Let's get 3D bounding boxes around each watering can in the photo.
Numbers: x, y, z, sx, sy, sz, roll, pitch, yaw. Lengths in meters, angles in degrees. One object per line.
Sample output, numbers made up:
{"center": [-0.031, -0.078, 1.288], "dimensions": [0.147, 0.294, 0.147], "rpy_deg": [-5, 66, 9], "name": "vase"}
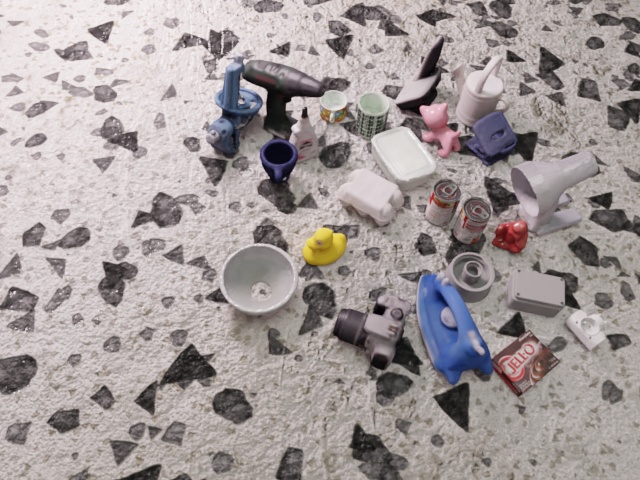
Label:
{"center": [0.417, -0.397, 1.491], "dimensions": [0.172, 0.194, 0.101], "rpy_deg": [18, 59, 8], "name": "watering can"}

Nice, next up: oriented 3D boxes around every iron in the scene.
{"center": [0.268, 0.154, 1.174], "dimensions": [0.119, 0.141, 0.258], "rpy_deg": [-14, 60, -11], "name": "iron"}

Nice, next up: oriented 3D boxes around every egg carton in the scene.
{"center": [0.122, -0.103, 1.367], "dimensions": [0.150, 0.069, 0.107], "rpy_deg": [29, 61, 14], "name": "egg carton"}

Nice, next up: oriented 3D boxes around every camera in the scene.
{"center": [0.105, 0.172, 1.178], "dimensions": [0.136, 0.101, 0.143], "rpy_deg": [19, 59, 9], "name": "camera"}

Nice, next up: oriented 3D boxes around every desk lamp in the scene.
{"center": [0.526, -0.110, 1.308], "dimensions": [0.203, 0.213, 0.117], "rpy_deg": [-17, 61, -13], "name": "desk lamp"}

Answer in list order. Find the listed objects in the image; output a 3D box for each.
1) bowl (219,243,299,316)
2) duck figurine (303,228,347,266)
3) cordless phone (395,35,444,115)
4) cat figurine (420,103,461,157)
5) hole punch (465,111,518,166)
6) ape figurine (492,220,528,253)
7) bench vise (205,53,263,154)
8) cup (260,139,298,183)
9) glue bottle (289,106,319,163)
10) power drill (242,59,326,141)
{"center": [-0.129, 0.096, 1.228], "dimensions": [0.167, 0.075, 0.167], "rpy_deg": [1, 58, -2], "name": "bowl"}
{"center": [0.012, 0.005, 1.285], "dimensions": [0.105, 0.086, 0.077], "rpy_deg": [-19, 61, -14], "name": "duck figurine"}
{"center": [0.271, -0.438, 1.514], "dimensions": [0.094, 0.185, 0.148], "rpy_deg": [24, 60, 12], "name": "cordless phone"}
{"center": [0.311, -0.294, 1.467], "dimensions": [0.067, 0.118, 0.127], "rpy_deg": [-34, 66, -21], "name": "cat figurine"}
{"center": [0.447, -0.262, 1.470], "dimensions": [0.109, 0.091, 0.101], "rpy_deg": [-30, 64, -19], "name": "hole punch"}
{"center": [0.448, -0.014, 1.317], "dimensions": [0.076, 0.092, 0.077], "rpy_deg": [-17, 61, -13], "name": "ape figurine"}
{"center": [-0.207, -0.328, 1.400], "dimensions": [0.121, 0.220, 0.207], "rpy_deg": [7, 58, 2], "name": "bench vise"}
{"center": [-0.098, -0.170, 1.382], "dimensions": [0.091, 0.095, 0.117], "rpy_deg": [-1, 58, -3], "name": "cup"}
{"center": [-0.040, -0.260, 1.394], "dimensions": [0.078, 0.173, 0.037], "rpy_deg": [-24, 62, -17], "name": "glue bottle"}
{"center": [-0.087, -0.351, 1.427], "dimensions": [0.229, 0.208, 0.076], "rpy_deg": [28, 61, 14], "name": "power drill"}
